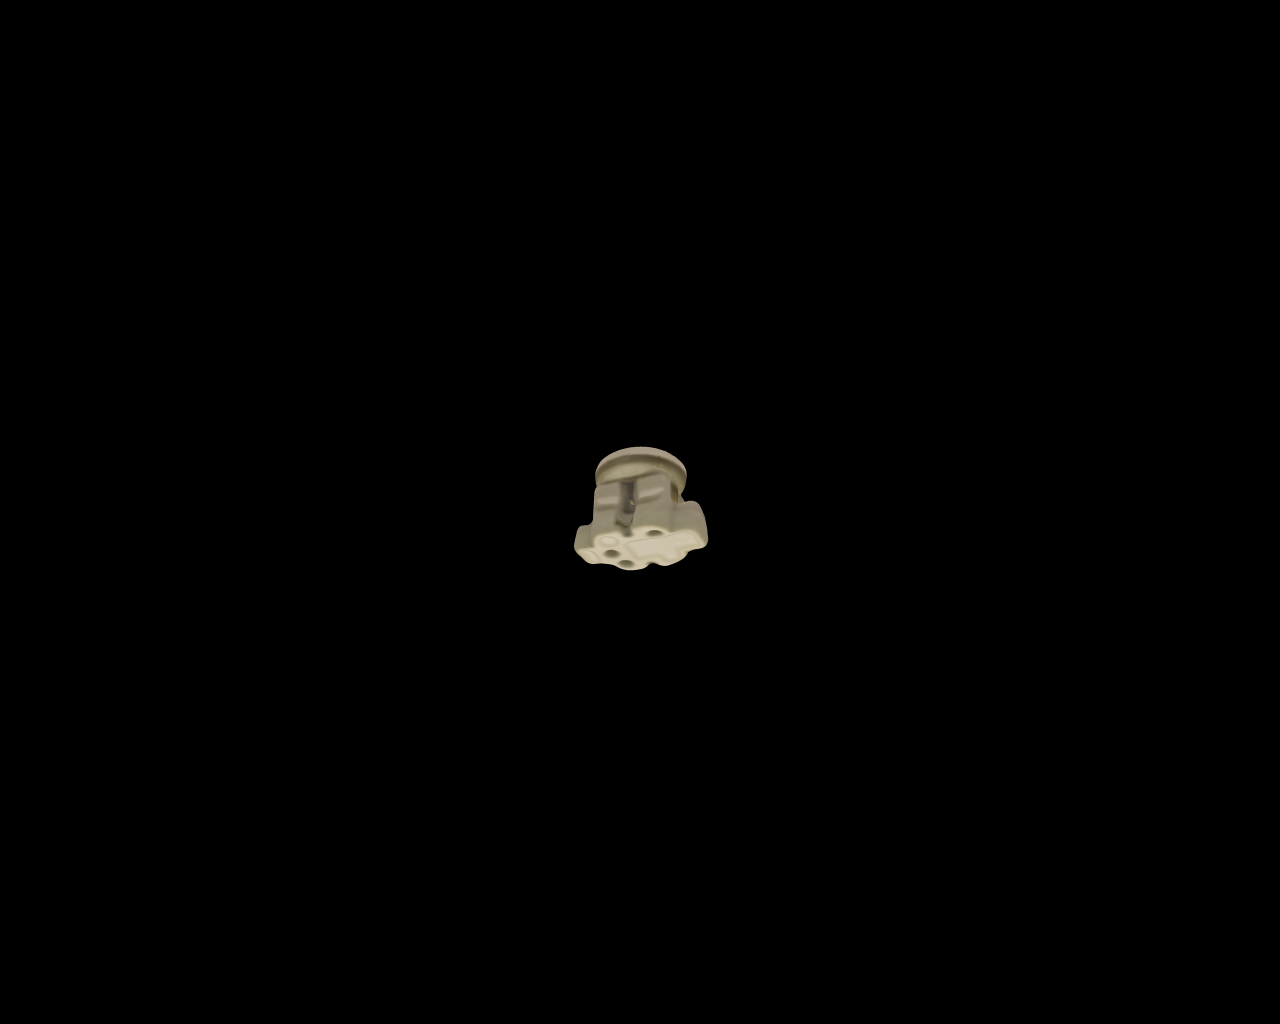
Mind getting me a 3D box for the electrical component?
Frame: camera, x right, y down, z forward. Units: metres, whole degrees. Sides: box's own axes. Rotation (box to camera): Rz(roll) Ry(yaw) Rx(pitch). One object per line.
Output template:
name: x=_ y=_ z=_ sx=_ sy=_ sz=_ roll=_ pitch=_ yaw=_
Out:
electrical component: x=0.001 y=-0.003 z=0.650 sx=0.078 sy=0.057 sz=0.058 roll=-11 pitch=-32 yaw=18
